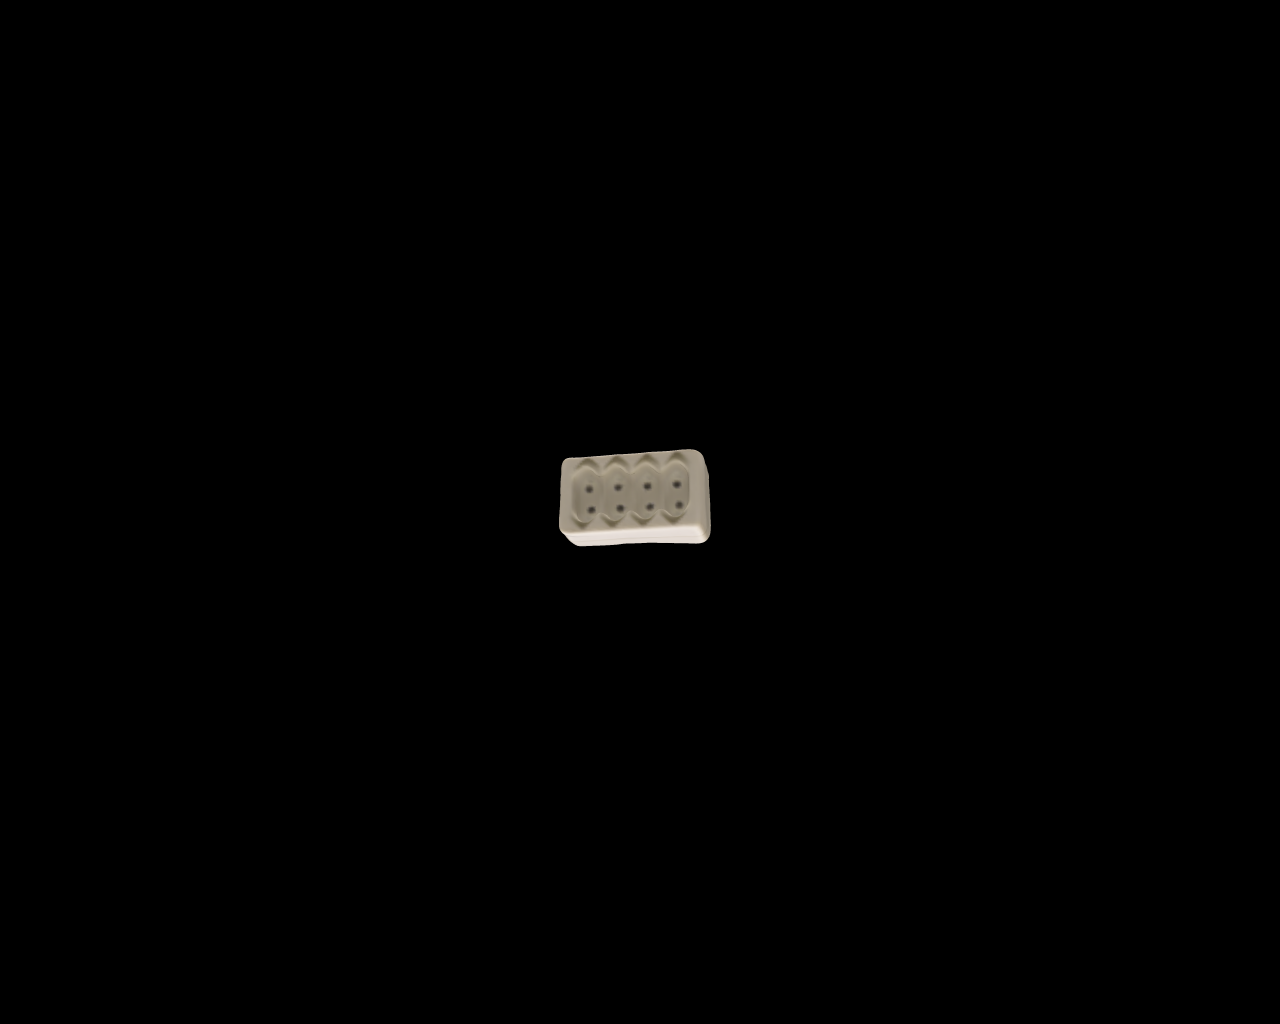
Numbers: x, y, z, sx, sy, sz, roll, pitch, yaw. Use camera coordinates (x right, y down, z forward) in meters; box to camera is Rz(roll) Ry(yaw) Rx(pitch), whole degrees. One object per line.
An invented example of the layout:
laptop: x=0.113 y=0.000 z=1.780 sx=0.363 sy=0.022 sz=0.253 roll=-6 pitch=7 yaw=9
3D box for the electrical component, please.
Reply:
electrical component: x=0.001 y=-0.003 z=0.650 sx=0.083 sy=0.047 sz=0.075 roll=-3 pitch=-15 yaw=9
